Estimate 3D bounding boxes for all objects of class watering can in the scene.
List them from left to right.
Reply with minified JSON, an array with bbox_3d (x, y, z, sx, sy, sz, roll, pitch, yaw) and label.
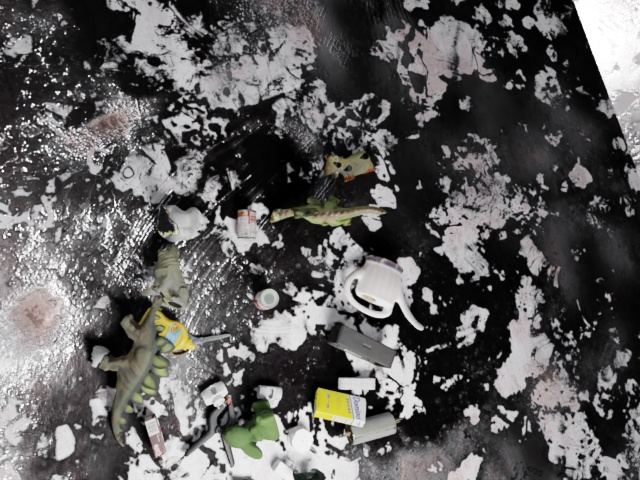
[{"bbox_3d":[0.255,0.190,1.928,0.346,0.103,0.228,23,71,-12],"label":"watering can"}]

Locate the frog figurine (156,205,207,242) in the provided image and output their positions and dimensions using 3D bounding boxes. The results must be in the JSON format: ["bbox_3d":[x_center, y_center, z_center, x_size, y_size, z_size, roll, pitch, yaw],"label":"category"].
[{"bbox_3d":[-0.473,-0.063,1.760,0.138,0.121,0.160,41,25,17],"label":"frog figurine"}]

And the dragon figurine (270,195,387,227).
[{"bbox_3d":[0.006,-0.091,1.815,0.244,0.409,0.121,-17,103,-59],"label":"dragon figurine"}]
